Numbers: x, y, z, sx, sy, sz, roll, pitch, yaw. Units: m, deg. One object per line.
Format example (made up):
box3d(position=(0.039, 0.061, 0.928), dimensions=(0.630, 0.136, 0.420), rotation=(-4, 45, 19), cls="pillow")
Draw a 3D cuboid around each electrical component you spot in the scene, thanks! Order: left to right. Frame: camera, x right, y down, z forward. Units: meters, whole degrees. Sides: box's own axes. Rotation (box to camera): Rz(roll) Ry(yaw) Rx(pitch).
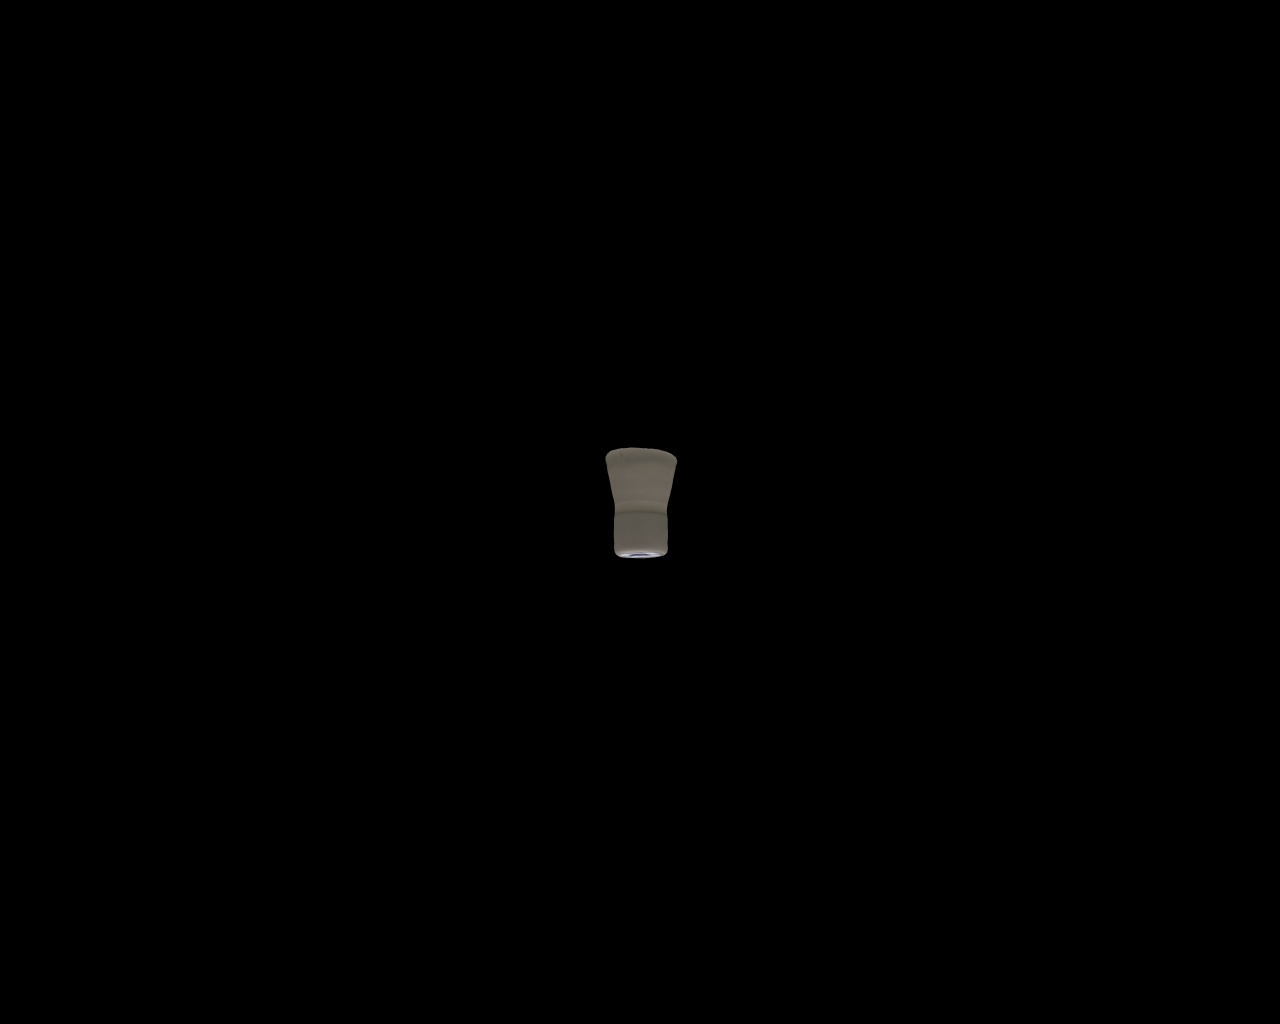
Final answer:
box3d(position=(0.001, -0.003, 0.650), dimensions=(0.044, 0.065, 0.044), rotation=(0, -11, 0), cls="electrical component")
